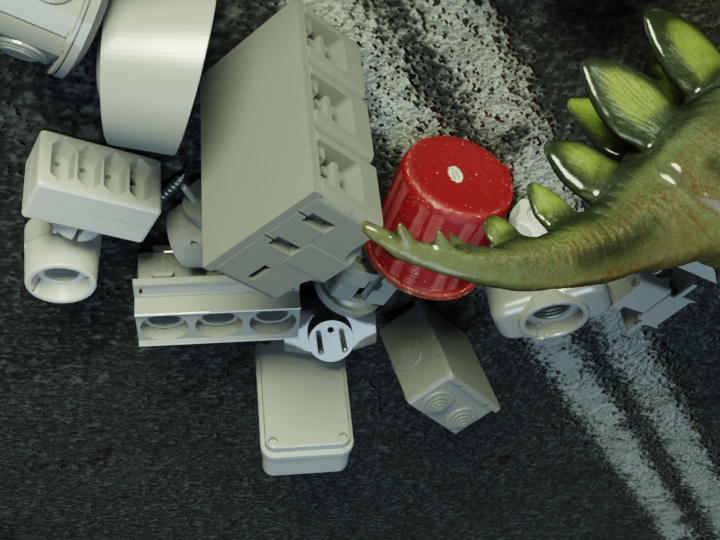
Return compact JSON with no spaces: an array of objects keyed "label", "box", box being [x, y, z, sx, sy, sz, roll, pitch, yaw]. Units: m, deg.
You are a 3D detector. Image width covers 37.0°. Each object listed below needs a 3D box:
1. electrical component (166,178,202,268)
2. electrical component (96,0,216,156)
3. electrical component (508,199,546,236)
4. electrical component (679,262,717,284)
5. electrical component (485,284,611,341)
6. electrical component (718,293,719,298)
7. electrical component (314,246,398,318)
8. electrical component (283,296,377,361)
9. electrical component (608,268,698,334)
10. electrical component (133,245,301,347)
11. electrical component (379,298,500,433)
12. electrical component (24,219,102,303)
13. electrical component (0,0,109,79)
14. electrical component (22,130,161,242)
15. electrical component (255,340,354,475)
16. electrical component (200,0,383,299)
[{"label":"electrical component","box":[-0.100,-0.040,0.759,0.077,0.044,0.079,-15,147,10]},{"label":"electrical component","box":[-0.113,-0.114,0.604,0.064,0.099,0.099,3,145,-5]},{"label":"electrical component","box":[0.132,-0.024,0.830,0.043,0.043,0.062,-2,147,-8]},{"label":"electrical component","box":[0.301,-0.039,0.793,0.186,0.060,0.105,22,138,-13]},{"label":"electrical component","box":[0.153,0.017,0.880,0.095,0.059,0.053,-17,145,13]},{"label":"electrical component","box":[0.336,0.003,0.909,0.077,0.043,0.079,9,142,-22]},{"label":"electrical component","box":[0.000,0.000,0.828,0.078,0.058,0.057,11,139,-26]},{"label":"electrical component","box":[-0.025,0.049,0.880,0.077,0.079,0.043,-5,113,-4]},{"label":"electrical component","box":[0.240,0.014,0.909,0.064,0.042,0.081,18,138,-27]},{"label":"electrical component","box":[-0.109,0.018,0.826,0.121,0.063,0.078,-2,145,-8]},{"label":"electrical component","box":[0.067,0.085,0.929,0.048,0.099,0.100,-35,139,16]},{"label":"electrical component","box":[-0.216,-0.008,0.781,0.055,0.047,0.055,-5,146,-4]},{"label":"electrical component","box":[-0.163,-0.146,0.564,0.051,0.080,0.080,20,138,-26]},{"label":"electrical component","box":[-0.188,-0.045,0.733,0.083,0.047,0.075,13,141,-28]},{"label":"electrical component","box":[-0.050,0.115,0.936,0.078,0.113,0.057,-2,148,-7]},{"label":"electrical component","box":[-0.041,-0.070,0.634,0.089,0.150,0.062,-32,138,31]}]
